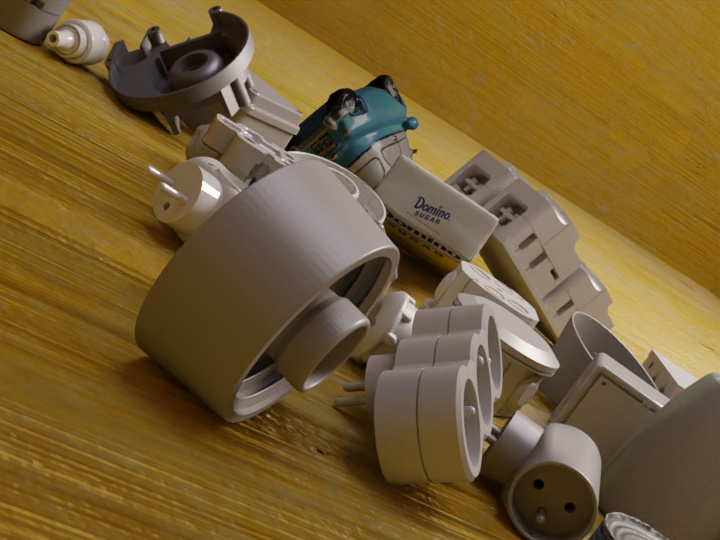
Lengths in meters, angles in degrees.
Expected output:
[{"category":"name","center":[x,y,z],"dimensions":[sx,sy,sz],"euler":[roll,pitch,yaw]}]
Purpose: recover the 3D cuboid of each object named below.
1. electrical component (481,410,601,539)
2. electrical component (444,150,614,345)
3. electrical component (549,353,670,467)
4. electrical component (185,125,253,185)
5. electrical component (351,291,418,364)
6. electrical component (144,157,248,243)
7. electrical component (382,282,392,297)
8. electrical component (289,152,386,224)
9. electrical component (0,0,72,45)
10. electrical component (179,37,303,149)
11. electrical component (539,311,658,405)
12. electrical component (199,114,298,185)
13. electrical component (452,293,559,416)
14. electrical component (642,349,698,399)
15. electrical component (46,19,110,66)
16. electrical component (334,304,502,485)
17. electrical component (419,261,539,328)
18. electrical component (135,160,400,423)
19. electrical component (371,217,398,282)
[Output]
[{"category":"electrical component","center":[0.087,0.100,0.558],"dimensions":[0.079,0.044,0.077],"euler":[36,12,8]},{"category":"electrical component","center":[0.155,-0.013,0.965],"dimensions":[0.105,0.060,0.186],"euler":[48,-3,47]},{"category":"electrical component","center":[0.183,0.109,0.728],"dimensions":[0.096,0.061,0.061],"euler":[36,13,8]},{"category":"electrical component","center":[-0.086,-0.075,0.743],"dimensions":[0.062,0.043,0.043],"euler":[15,5,21]},{"category":"electrical component","center":[0.028,0.046,0.611],"dimensions":[0.062,0.048,0.048],"euler":[41,11,-13]},{"category":"electrical component","center":[-0.088,-0.035,0.602],"dimensions":[0.079,0.044,0.077],"euler":[34,9,-47]},{"category":"electrical component","center":[0.000,0.000,0.707],"dimensions":[0.045,0.045,0.055],"euler":[35,13,1]},{"category":"electrical component","center":[-0.032,-0.040,0.787],"dimensions":[0.099,0.064,0.099],"euler":[24,27,-13]},{"category":"electrical component","center":[-0.253,-0.204,0.816],"dimensions":[0.055,0.047,0.055],"euler":[33,13,-8]},{"category":"electrical component","center":[-0.113,-0.143,0.925],"dimensions":[0.113,0.057,0.078],"euler":[43,15,34]},{"category":"electrical component","center":[0.183,0.086,0.810],"dimensions":[0.099,0.064,0.099],"euler":[33,13,-8]},{"category":"electrical component","center":[-0.074,-0.055,0.696],"dimensions":[0.078,0.057,0.058],"euler":[31,12,-15]},{"category":"electrical component","center":[0.086,0.055,0.705],"dimensions":[0.080,0.051,0.080],"euler":[33,13,-8]},{"category":"electrical component","center":[0.289,0.142,0.874],"dimensions":[0.150,0.061,0.089],"euler":[33,13,-6]},{"category":"electrical component","center":[-0.220,-0.175,0.825],"dimensions":[0.035,0.035,0.061],"euler":[36,15,7]},{"category":"electrical component","center":[0.025,0.059,0.528],"dimensions":[0.074,0.052,0.138],"euler":[-6,15,16]},{"category":"electrical component","center":[0.088,0.035,0.788],"dimensions":[0.080,0.051,0.080],"euler":[32,13,-8]},{"category":"electrical component","center":[-0.031,0.015,0.440],"dimensions":[0.060,0.108,0.108],"euler":[44,14,14]},{"category":"electrical component","center":[-0.016,0.001,0.641],"dimensions":[0.083,0.047,0.075],"euler":[35,-32,54]}]
